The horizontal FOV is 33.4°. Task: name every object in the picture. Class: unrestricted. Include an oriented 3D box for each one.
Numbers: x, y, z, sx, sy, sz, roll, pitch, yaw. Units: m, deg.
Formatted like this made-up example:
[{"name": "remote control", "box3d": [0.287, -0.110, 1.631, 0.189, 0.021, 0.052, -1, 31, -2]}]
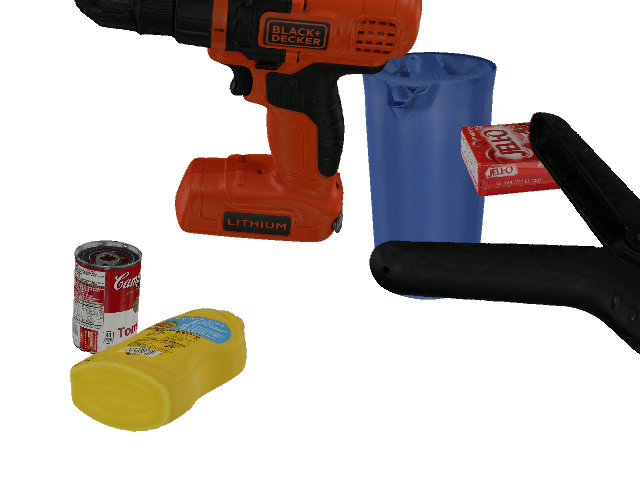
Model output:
[{"name": "pitcher", "box3d": [0.116, -0.071, 1.108, 0.149, 0.243, 0.145, -9, 24, -17]}, {"name": "gelatin box", "box3d": [0.155, -0.067, 0.853, 0.073, 0.030, 0.089, -4, 25, 0]}, {"name": "soup can", "box3d": [-0.221, 0.060, 1.103, 0.068, 0.102, 0.068, 6, 21, -2]}, {"name": "power drill", "box3d": [-0.046, -0.081, 0.615, 0.184, 0.057, 0.188, 5, -41, -3]}, {"name": "mustard bottle", "box3d": [-0.118, 0.099, 0.904, 0.096, 0.058, 0.191, 5, 15, 25]}, {"name": "clamp", "box3d": [0.139, 0.015, 0.495, 0.210, 0.036, 0.164, 33, 50, 33]}]
